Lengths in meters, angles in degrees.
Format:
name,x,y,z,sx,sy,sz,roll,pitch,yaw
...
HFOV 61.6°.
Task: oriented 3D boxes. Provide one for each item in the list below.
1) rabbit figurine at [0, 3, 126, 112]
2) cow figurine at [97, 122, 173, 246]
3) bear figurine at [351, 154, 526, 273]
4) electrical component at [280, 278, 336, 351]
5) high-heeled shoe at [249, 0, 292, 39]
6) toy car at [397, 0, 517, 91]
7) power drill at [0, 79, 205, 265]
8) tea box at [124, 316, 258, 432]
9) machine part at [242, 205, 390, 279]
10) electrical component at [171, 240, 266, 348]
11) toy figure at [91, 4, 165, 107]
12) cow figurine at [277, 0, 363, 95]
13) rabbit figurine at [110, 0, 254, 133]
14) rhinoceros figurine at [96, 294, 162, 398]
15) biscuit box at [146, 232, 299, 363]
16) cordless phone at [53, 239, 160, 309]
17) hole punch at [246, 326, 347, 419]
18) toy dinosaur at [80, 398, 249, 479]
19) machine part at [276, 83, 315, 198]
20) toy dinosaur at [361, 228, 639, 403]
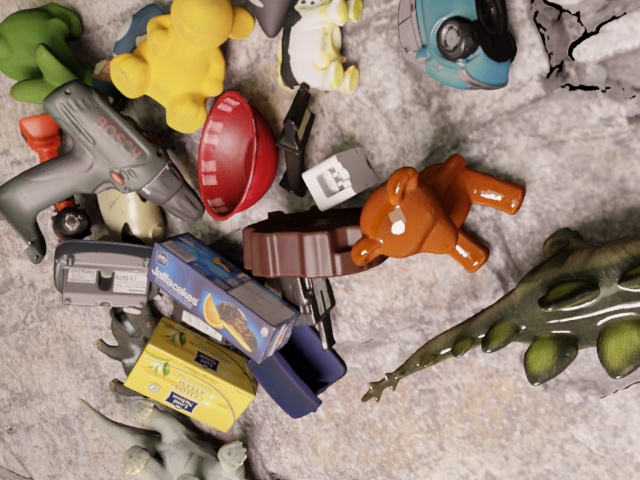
name,x,y,z,sx,sy,sz,roll,pitch,yaw
rabbit figurine,-0.351,-0.237,0.740,0.170,0.159,0.121,34,107,-5
cow figurine,-0.270,-0.079,0.771,0.127,0.085,0.194,2,109,22
bear figurine,0.122,-0.021,0.546,0.132,0.196,0.120,30,112,13
electrical component,-0.013,0.085,0.709,0.048,0.075,0.119,-5,106,26
high-heeled shoe,-0.078,-0.351,0.570,0.086,0.145,0.248,4,105,25
toy car,0.127,-0.222,0.542,0.103,0.109,0.161,-9,93,44
power drill,-0.284,-0.060,0.663,0.207,0.086,0.231,-34,118,-1
tea box,-0.183,0.198,0.787,0.169,0.068,0.098,28,117,-12
machine part,-0.001,-0.002,0.625,0.180,0.179,0.056,0,103,24
electrical component,-0.145,0.072,0.772,0.115,0.058,0.134,25,113,14
toy figure,-0.253,-0.237,0.708,0.058,0.064,0.154,40,91,2
cow figurine,-0.005,-0.253,0.613,0.098,0.068,0.167,10,108,28
rabbit figurine,-0.142,-0.230,0.630,0.122,0.162,0.173,40,149,-8
rhinoceros figurine,-0.290,0.165,0.856,0.112,0.073,0.190,3,106,25
biscuit box,-0.128,0.069,0.688,0.203,0.059,0.062,32,118,19
cordless phone,-0.310,0.049,0.800,0.146,0.184,0.088,5,86,-18
hole punch,-0.044,0.187,0.745,0.142,0.092,0.116,46,121,2
toy dinosaur,-0.203,0.363,0.848,0.405,0.131,0.191,21,143,33
machine part,-0.029,-0.109,0.641,0.039,0.084,0.138,7,145,2
toy dinosaur,0.252,0.052,0.507,0.471,0.198,0.105,-31,88,27
